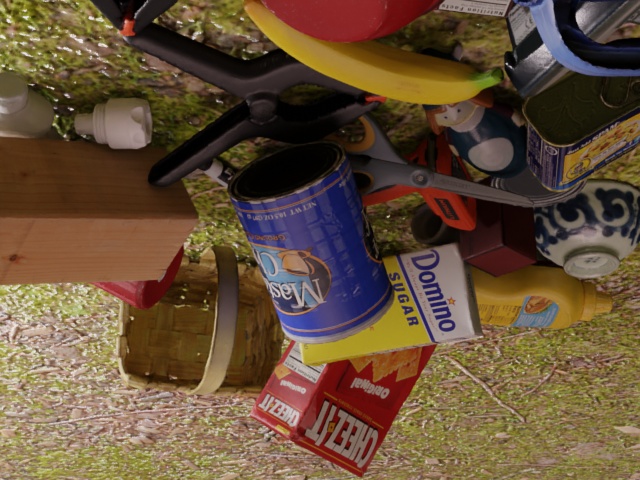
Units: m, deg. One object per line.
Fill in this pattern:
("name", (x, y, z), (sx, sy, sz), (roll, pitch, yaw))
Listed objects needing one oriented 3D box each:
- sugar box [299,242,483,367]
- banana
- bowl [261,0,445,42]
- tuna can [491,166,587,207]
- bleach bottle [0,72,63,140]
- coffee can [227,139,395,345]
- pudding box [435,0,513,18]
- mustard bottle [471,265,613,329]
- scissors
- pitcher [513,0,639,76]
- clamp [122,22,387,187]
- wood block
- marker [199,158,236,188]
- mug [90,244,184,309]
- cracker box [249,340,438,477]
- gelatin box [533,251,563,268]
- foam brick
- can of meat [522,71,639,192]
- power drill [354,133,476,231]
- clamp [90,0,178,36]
("sugar box", (0.064, 0.064, 1.048), (0.176, 0.093, 0.048), (-13, 169, 19))
("banana", (0.038, -0.139, 0.799), (0.198, 0.037, 0.070), (16, 152, 5))
("bowl", (0.007, -0.178, 0.686), (0.162, 0.055, 0.162), (18, 152, 9))
("tuna can", (0.197, -0.065, 0.966), (0.086, 0.034, 0.086), (1, 152, 0))
("bleach bottle", (-0.262, -0.060, 0.961), (0.102, 0.068, 0.251), (0, 150, -11))
("coffee can", (-0.006, 0.001, 0.892), (0.103, 0.102, 0.140), (-10, 117, 20))
("pudding box", (0.096, -0.200, 0.712), (0.090, 0.039, 0.113), (4, 154, -6))
("mustard bottle", (0.206, 0.058, 1.104), (0.191, 0.058, 0.096), (5, 151, 0))
("scissors", (0.077, -0.072, 0.901), (0.202, 0.016, 0.096), (0, 111, 16))
("pitcher", (0.228, -0.189, 0.609), (0.242, 0.145, 0.149), (-1, 134, -9))
("clamp", (-0.053, -0.107, 0.867), (0.210, 0.036, 0.165), (-1, 138, -9))
("wood block", (-0.219, -0.023, 0.896), (0.205, 0.090, 0.091), (0, 140, -42))
("marker", (-0.085, -0.058, 1.004), (0.020, 0.020, 0.121), (-18, 147, 32))
("mug", (-0.189, 0.015, 1.027), (0.081, 0.093, 0.117), (26, -176, 13))
("cracker box", (0.041, 0.135, 1.161), (0.072, 0.213, 0.164), (24, 170, 39))
("gelatin box", (0.219, 0.028, 1.144), (0.089, 0.030, 0.073), (2, 152, -3))
("foam brick", (0.169, -0.013, 1.019), (0.051, 0.078, 0.053), (23, 147, -36))
("can of meat", (0.215, -0.094, 0.859), (0.102, 0.057, 0.084), (-30, 153, -5))
("power drill", (0.049, -0.031, 1.009), (0.188, 0.057, 0.184), (-10, 150, 19))
("clamp", (-0.116, -0.201, 0.717), (0.120, 0.039, 0.171), (7, 155, 1))
